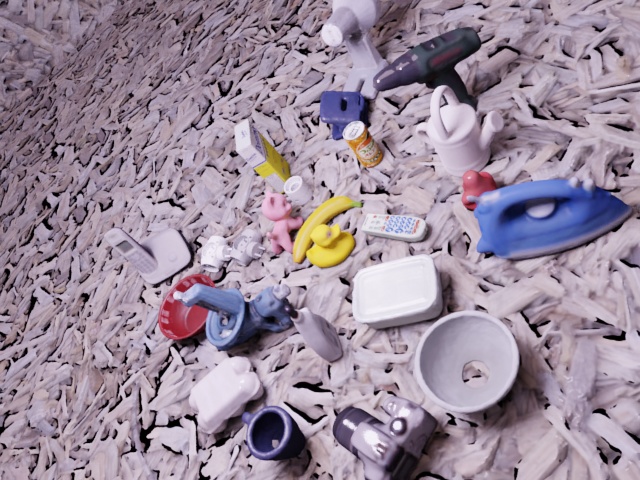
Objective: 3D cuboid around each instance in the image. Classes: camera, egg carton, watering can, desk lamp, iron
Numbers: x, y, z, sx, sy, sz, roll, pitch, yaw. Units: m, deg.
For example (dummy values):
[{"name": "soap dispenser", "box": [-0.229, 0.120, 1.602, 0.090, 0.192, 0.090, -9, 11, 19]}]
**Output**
[{"name": "camera", "box": [0.091, 0.309, 0.924, 0.136, 0.101, 0.143, 23, 73, 41]}, {"name": "egg carton", "box": [-0.185, 0.303, 1.126, 0.150, 0.070, 0.107, -43, 47, 0]}, {"name": "watering can", "box": [0.267, -0.221, 1.115, 0.172, 0.195, 0.101, -15, 53, 24]}, {"name": "desk lamp", "box": [0.087, -0.489, 1.402, 0.117, 0.214, 0.203, 3, 62, 34]}, {"name": "iron", "box": [0.380, -0.059, 0.967, 0.257, 0.142, 0.118, -13, 53, 25]}]

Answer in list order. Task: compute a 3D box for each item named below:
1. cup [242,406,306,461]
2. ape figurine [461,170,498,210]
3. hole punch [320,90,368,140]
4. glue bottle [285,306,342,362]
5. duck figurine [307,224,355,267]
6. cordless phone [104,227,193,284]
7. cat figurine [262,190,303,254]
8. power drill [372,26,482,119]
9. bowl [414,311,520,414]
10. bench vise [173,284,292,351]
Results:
[{"name": "cup", "box": [-0.078, 0.345, 1.011, 0.117, 0.095, 0.092, 16, 69, 39]}, {"name": "ape figurine", "box": [0.297, -0.100, 1.083, 0.078, 0.092, 0.076, -38, 47, 4]}, {"name": "hole punch", "box": [0.059, -0.314, 1.383, 0.101, 0.091, 0.108, -13, 53, 25]}, {"name": "glue bottle", "box": [-0.017, 0.159, 1.047, 0.037, 0.174, 0.078, -29, 48, 13]}, {"name": "duck figurine", "box": [0.011, 0.004, 1.196, 0.104, 0.086, 0.077, -31, 48, 11]}, {"name": "cordless phone", "box": [-0.415, 0.015, 1.393, 0.147, 0.186, 0.094, -32, 48, 10]}, {"name": "cat figurine", "box": [-0.096, -0.048, 1.279, 0.067, 0.118, 0.128, -10, 55, 27]}, {"name": "power drill", "box": [0.241, -0.326, 1.195, 0.229, 0.209, 0.075, -36, 47, 6]}, {"name": "bowl", "box": [0.241, 0.203, 0.920, 0.167, 0.075, 0.167, -16, 52, 23]}, {"name": "bench vise", "box": [-0.170, 0.123, 1.138, 0.207, 0.220, 0.121, -40, 47, 2]}]
